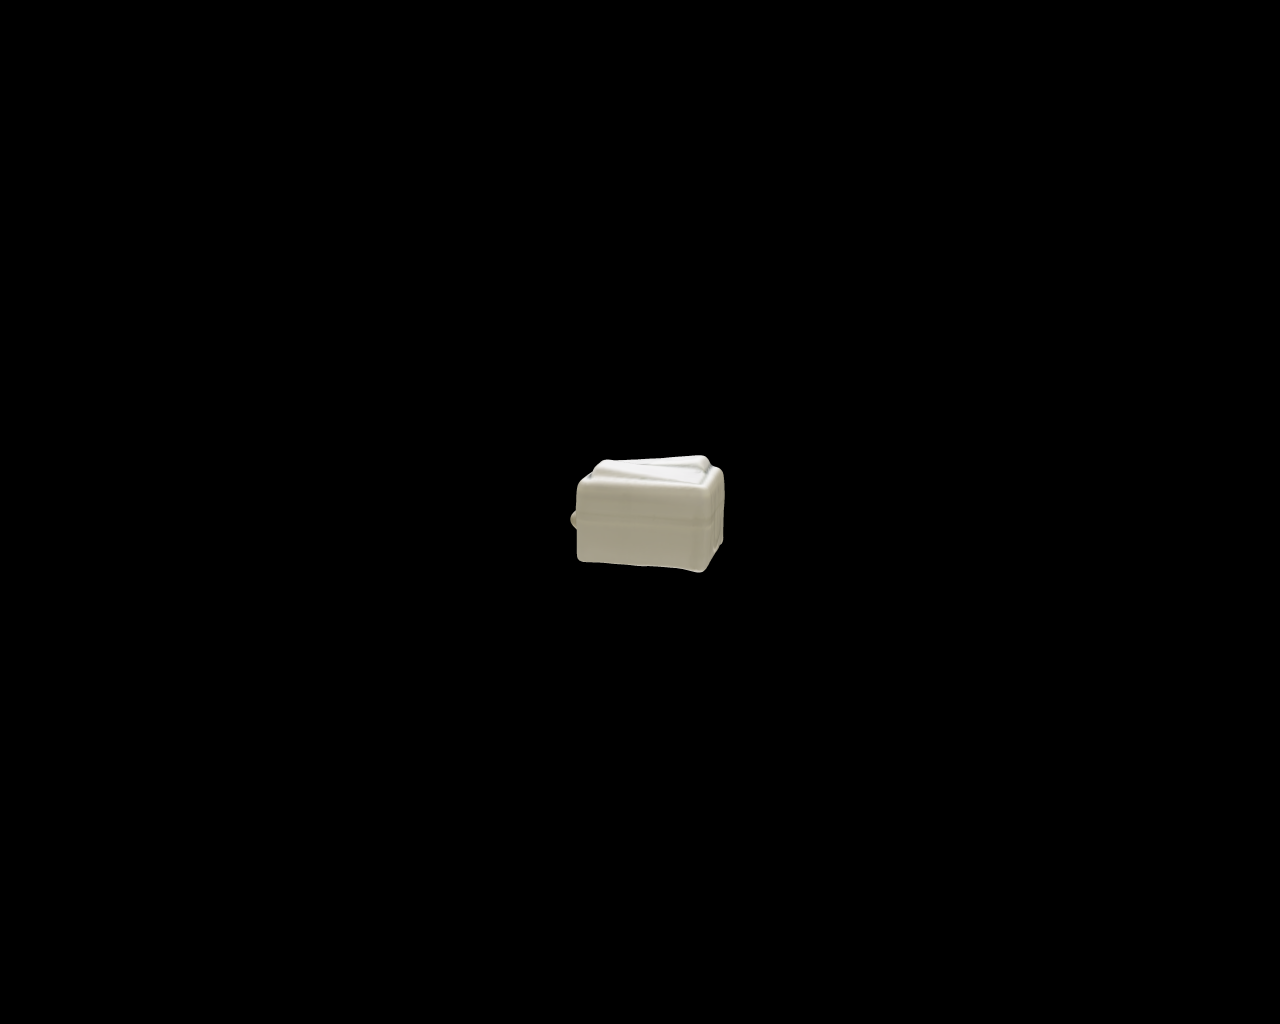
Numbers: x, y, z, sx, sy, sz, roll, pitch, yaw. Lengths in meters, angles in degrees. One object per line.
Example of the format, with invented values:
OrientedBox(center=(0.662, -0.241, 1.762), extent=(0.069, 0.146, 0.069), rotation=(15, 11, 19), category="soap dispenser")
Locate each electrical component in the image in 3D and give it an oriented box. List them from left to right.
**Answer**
OrientedBox(center=(0.001, -0.003, 0.650), extent=(0.096, 0.061, 0.062), rotation=(4, 16, 14), category="electrical component")
